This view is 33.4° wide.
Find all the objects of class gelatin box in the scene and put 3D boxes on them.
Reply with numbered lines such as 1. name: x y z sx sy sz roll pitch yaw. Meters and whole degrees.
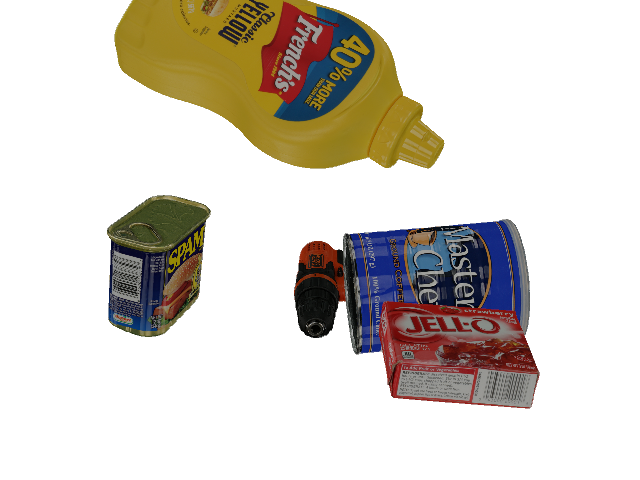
1. gelatin box: 0.083 0.069 0.662 0.089 0.030 0.073 5 26 -5

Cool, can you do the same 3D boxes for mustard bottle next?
1. mustard bottle: -0.016 -0.095 0.612 0.192 0.096 0.058 31 -25 11

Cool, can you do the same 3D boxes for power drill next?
1. power drill: 0.063 0.052 1.236 0.187 0.057 0.184 -2 28 1

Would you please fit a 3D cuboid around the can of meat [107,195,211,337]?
1. can of meat: -0.135 0.021 0.884 0.057 0.084 0.102 14 25 14

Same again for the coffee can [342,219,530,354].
1. coffee can: 0.094 0.039 0.895 0.140 0.103 0.103 -5 0 -3
